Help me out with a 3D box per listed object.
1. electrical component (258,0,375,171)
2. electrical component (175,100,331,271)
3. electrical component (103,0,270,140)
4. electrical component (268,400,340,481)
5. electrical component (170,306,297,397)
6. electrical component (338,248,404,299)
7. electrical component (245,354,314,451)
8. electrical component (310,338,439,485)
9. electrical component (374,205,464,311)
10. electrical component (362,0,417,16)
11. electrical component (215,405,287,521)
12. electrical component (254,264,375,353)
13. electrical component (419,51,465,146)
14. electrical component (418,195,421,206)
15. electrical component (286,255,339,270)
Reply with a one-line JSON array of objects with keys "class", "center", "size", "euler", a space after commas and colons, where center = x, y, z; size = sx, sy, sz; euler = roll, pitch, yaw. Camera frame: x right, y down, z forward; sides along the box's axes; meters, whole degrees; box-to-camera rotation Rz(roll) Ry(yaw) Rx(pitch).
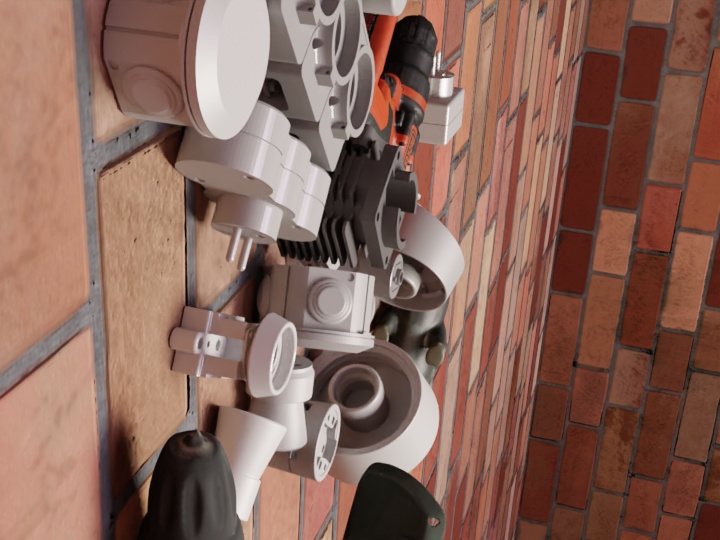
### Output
[{"class": "electrical component", "center": [-0.036, -0.133, 0.597], "size": [0.150, 0.062, 0.089], "euler": [72, 31, -61]}, {"class": "electrical component", "center": [-0.060, -0.037, 0.590], "size": [0.138, 0.052, 0.073], "euler": [49, 53, -71]}, {"class": "electrical component", "center": [-0.076, -0.102, 0.488], "size": [0.080, 0.051, 0.080], "euler": [10, 90, -75]}, {"class": "electrical component", "center": [-0.045, 0.117, 0.762], "size": [0.055, 0.047, 0.055], "euler": [10, 90, -75]}, {"class": "electrical component", "center": [-0.069, 0.045, 0.607], "size": [0.066, 0.055, 0.048], "euler": [25, 76, -75]}, {"class": "electrical component", "center": [0.000, 0.000, 0.816], "size": [0.044, 0.065, 0.044], "euler": [10, 90, -75]}, {"class": "electrical component", "center": [-0.054, 0.086, 0.710], "size": [0.045, 0.045, 0.055], "euler": [-29, 127, -71]}, {"class": "electrical component", "center": [0.002, 0.103, 0.824], "size": [0.060, 0.108, 0.108], "euler": [67, 35, -54]}, {"class": "electrical component", "center": [0.038, -0.013, 0.899], "size": [0.099, 0.099, 0.064], "euler": [78, 32, -55]}, {"class": "electrical component", "center": [-0.005, -0.178, 0.652], "size": [0.040, 0.078, 0.040], "euler": [10, 90, -76]}, {"class": "electrical component", "center": [-0.076, 0.121, 0.662], "size": [0.044, 0.044, 0.065], "euler": [56, 51, -70]}, {"class": "electrical component", "center": [-0.029, 0.026, 0.699], "size": [0.080, 0.080, 0.051], "euler": [23, 73, -75]}, {"class": "electrical component", "center": [0.068, -0.163, 0.996], "size": [0.065, 0.047, 0.076], "euler": [-52, 149, -61]}, {"class": "electrical component", "center": [0.042, -0.035, 1.000], "size": [0.040, 0.040, 0.078], "euler": [62, 40, -67]}, {"class": "electrical component", "center": [-0.027, -0.016, 0.758], "size": [0.040, 0.040, 0.046], "euler": [86, 26, -43]}]
